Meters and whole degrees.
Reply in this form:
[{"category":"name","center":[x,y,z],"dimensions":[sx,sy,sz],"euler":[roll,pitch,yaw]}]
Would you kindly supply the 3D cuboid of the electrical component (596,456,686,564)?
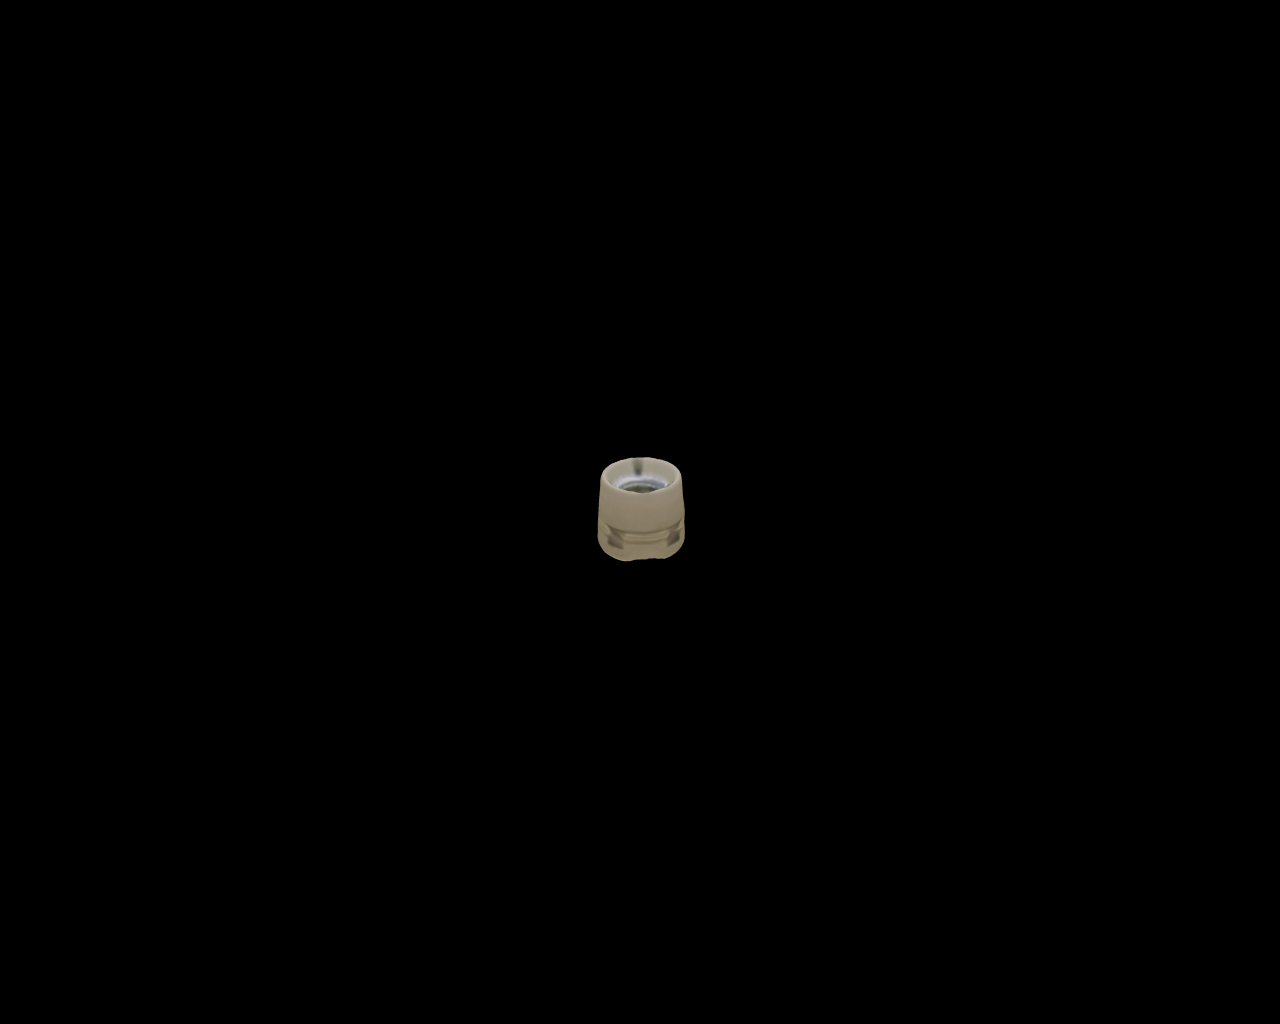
[{"category":"electrical component","center":[0.001,-0.003,0.650],"dimensions":[0.055,0.047,0.055],"euler":[0,30,0]}]
